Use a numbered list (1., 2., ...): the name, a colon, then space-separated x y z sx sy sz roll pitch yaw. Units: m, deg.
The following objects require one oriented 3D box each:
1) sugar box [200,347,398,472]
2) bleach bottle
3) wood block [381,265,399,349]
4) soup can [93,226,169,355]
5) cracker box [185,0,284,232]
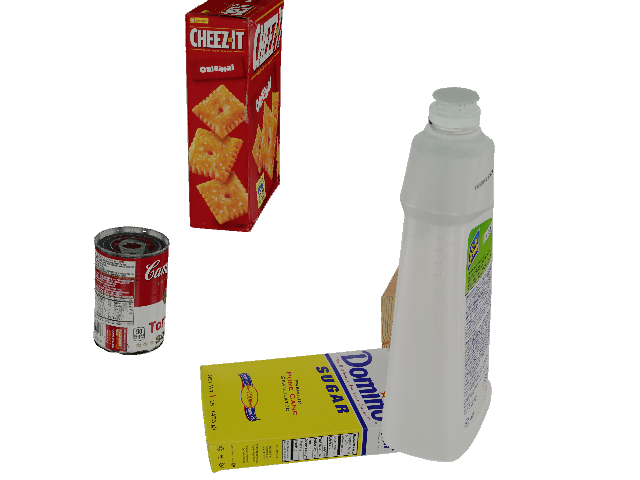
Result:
1. sugar box: -0.014 0.146 0.935 0.176 0.048 0.093 -7 43 -6
2. bleach bottle: 0.083 0.019 0.704 0.068 0.251 0.102 11 30 18
3. wood block: 0.157 0.088 1.615 0.091 0.090 0.206 4 21 14
4. soup can: -0.176 0.047 0.989 0.068 0.102 0.068 5 21 -2
5. cracker box: -0.083 -0.136 1.090 0.072 0.214 0.164 5 22 7
